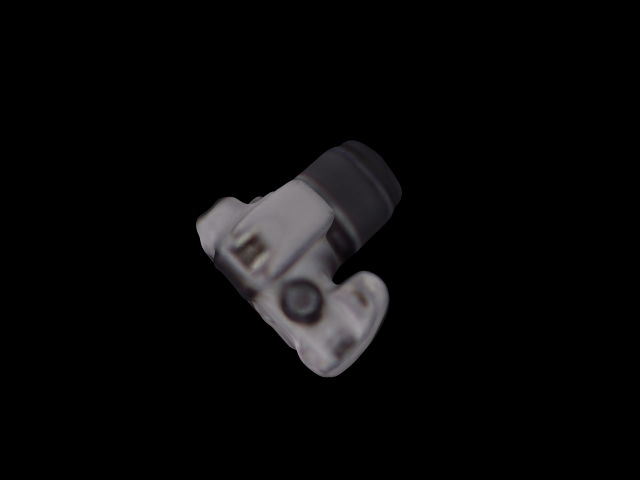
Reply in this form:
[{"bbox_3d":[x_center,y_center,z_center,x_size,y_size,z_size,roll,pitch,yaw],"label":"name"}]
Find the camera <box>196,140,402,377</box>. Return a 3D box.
[{"bbox_3d":[0.004,0.001,0.400,0.137,0.101,0.143,-43,78,-11],"label":"camera"}]
